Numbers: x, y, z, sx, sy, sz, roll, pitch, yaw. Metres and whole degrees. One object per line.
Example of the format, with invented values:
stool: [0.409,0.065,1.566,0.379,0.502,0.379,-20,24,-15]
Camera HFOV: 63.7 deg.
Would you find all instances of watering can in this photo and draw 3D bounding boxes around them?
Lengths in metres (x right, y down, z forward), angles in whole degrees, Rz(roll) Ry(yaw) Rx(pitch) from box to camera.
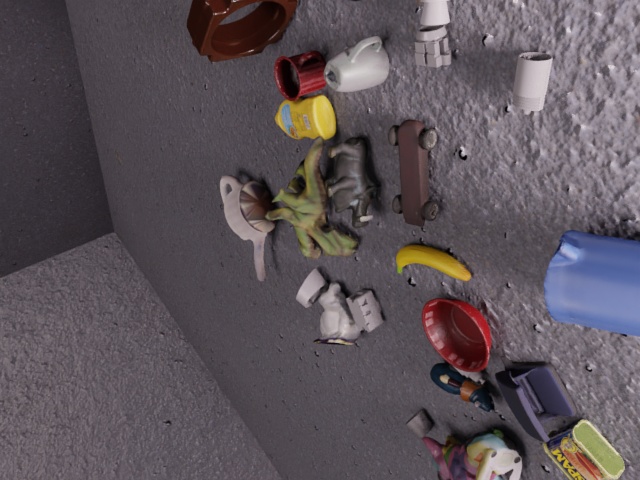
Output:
watering can: [-0.202,-0.043,1.547,0.222,0.105,0.347,-18,97,59]

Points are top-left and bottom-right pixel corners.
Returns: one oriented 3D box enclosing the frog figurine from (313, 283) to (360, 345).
frog figurine: [0.049,0.198,1.379,0.136,0.122,0.162,140,137,-67]

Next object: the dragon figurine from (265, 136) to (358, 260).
dragon figurine: [0.004,-0.063,1.254,0.243,0.124,0.403,43,150,1]
